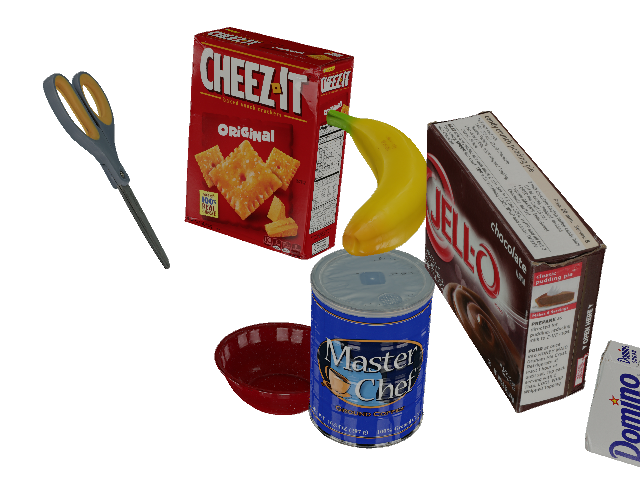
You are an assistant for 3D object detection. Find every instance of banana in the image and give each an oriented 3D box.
[{"bbox_3d":[0.043,-0.038,0.724,0.069,0.037,0.198,0,28,-3],"label":"banana"}]

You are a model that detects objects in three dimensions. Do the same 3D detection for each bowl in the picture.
[{"bbox_3d":[-0.045,0.160,1.269,0.162,0.055,0.162,3,25,-1],"label":"bowl"}]

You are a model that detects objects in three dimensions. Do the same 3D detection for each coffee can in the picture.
[{"bbox_3d":[0.041,0.090,0.911,0.103,0.140,0.103,1,30,-1],"label":"coffee can"}]

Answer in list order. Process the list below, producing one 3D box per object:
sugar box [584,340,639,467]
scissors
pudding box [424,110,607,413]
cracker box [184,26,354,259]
[{"bbox_3d":[0.311,0.151,0.869,0.176,0.093,0.048,13,24,20],"label":"sugar box"},{"bbox_3d":[-0.187,-0.074,0.987,0.016,0.201,0.096,-23,28,19],"label":"scissors"},{"bbox_3d":[0.084,0.007,0.492,0.039,0.090,0.113,-16,41,-13],"label":"pudding box"},{"bbox_3d":[-0.060,-0.103,1.134,0.164,0.214,0.072,19,26,28],"label":"cracker box"}]
